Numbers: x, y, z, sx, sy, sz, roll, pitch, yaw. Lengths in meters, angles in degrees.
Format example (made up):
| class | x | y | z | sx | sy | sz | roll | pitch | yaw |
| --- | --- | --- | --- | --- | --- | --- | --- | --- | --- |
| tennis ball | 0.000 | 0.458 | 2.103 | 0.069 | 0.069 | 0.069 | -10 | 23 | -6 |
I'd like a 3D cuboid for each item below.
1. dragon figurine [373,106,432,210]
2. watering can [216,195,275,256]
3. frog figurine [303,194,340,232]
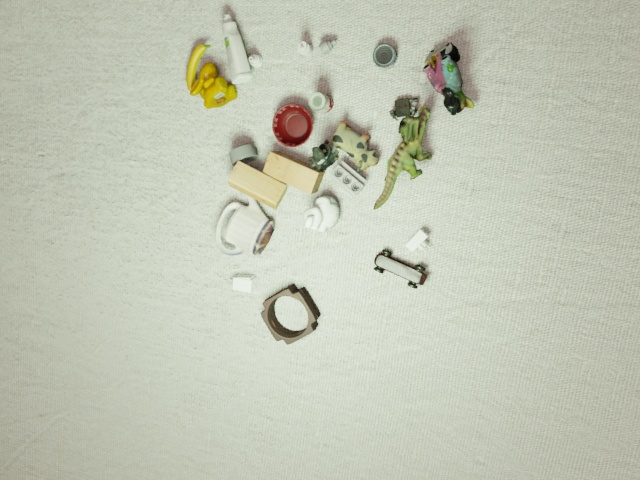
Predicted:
| class | x | y | z | sx | sy | sz | roll | pitch | yaw |
| --- | --- | --- | --- | --- | --- | --- | --- | --- | --- |
| dragon figurine | 0.276 | -0.307 | 1.725 | 0.123 | 0.418 | 0.237 | 18 | 143 | 28 |
| watering can | -0.276 | -0.086 | 2.020 | 0.225 | 0.104 | 0.346 | 27 | 95 | 10 |
| frog figurine | 0.006 | -0.096 | 1.901 | 0.123 | 0.161 | 0.136 | 16 | 103 | 12 |
